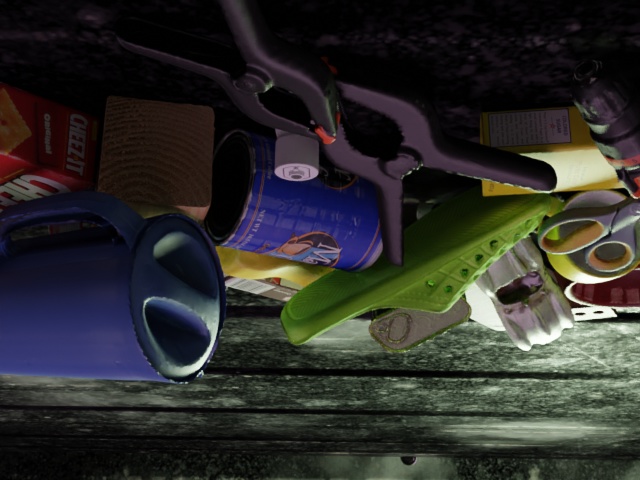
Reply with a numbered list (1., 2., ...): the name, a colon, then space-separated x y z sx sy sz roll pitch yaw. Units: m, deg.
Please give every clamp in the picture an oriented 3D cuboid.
1. clamp: 0.075 -0.070 0.829 0.165 0.036 0.209 -23 130 26
2. clamp: -0.043 -0.125 0.725 0.171 0.039 0.120 27 154 -26

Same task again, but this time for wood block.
1. wood block: -0.153 -0.038 0.939 0.090 0.091 0.206 5 160 -13

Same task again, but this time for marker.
1. marker: 0.153 -0.020 1.042 0.121 0.020 0.020 9 166 27

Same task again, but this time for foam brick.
1. foam brick: 0.311 0.065 1.280 0.078 0.051 0.053 -8 159 24

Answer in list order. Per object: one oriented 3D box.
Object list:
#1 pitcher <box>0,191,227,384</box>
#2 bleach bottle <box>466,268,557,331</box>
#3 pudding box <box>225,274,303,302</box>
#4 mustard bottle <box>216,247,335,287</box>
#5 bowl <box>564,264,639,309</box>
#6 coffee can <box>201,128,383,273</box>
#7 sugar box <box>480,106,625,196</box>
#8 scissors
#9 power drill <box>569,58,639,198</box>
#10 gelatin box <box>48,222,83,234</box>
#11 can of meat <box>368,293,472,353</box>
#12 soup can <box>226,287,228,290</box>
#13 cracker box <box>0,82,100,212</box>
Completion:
1. pitcher: -0.213 0.045 0.877 0.243 0.149 0.144 -5 175 26
2. bleach bottle: 0.160 0.036 1.191 0.103 0.068 0.250 -21 149 36
3. pudding box: -0.045 0.011 1.078 0.113 0.090 0.039 18 153 -40
4. mustard bottle: -0.007 0.001 1.038 0.191 0.096 0.058 13 155 -32
5. bowl: 0.348 0.029 1.167 0.162 0.055 0.162 1 161 0
6. coffee can: -0.020 -0.033 0.931 0.140 0.103 0.103 12 158 -28
7. sugar box: 0.222 -0.075 0.886 0.176 0.048 0.093 -1 160 9
8. scissors: 0.281 -0.019 0.924 0.096 0.016 0.202 35 142 -28
9. power drill: 0.293 -0.093 0.763 0.188 0.057 0.184 -20 137 31
10. gelatin box: -0.232 -0.028 0.970 0.030 0.089 0.073 -4 162 -15
11. can of meat: 0.097 0.053 1.079 0.102 0.084 0.057 -30 125 23
12. soup can: -0.158 0.032 1.179 0.102 0.068 0.069 15 157 -34
13. cracker box: -0.313 -0.078 0.859 0.164 0.072 0.213 -16 156 41
